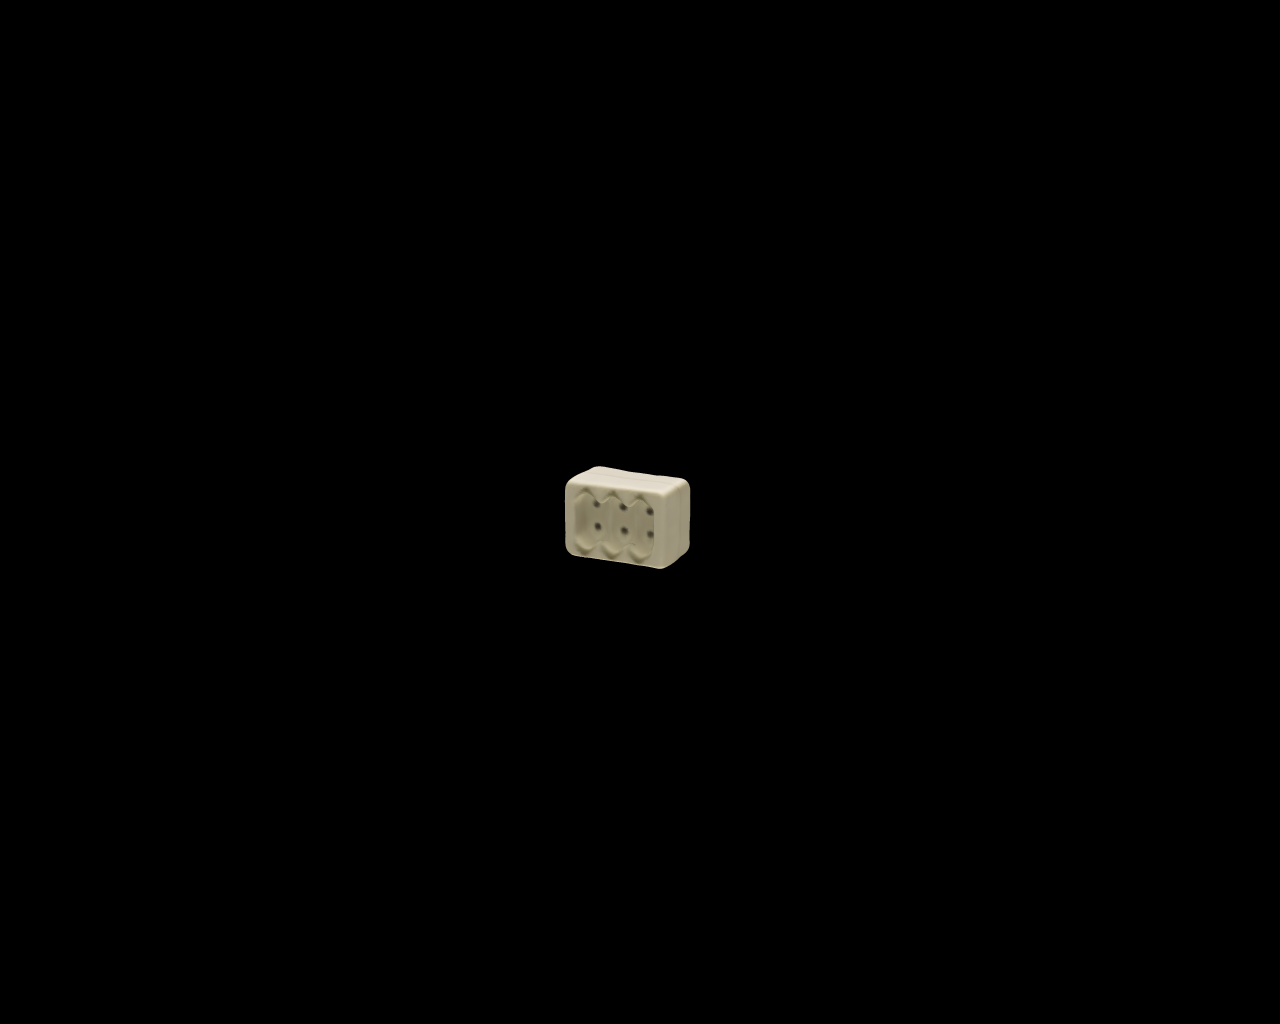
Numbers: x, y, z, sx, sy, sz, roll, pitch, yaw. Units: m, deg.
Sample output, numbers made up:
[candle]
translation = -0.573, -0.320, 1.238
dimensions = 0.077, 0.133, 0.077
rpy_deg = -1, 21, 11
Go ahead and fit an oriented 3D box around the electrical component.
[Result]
[electrical component]
translation = 0.001, -0.003, 0.650
dimensions = 0.066, 0.047, 0.077
rpy_deg = 8, 20, 24
